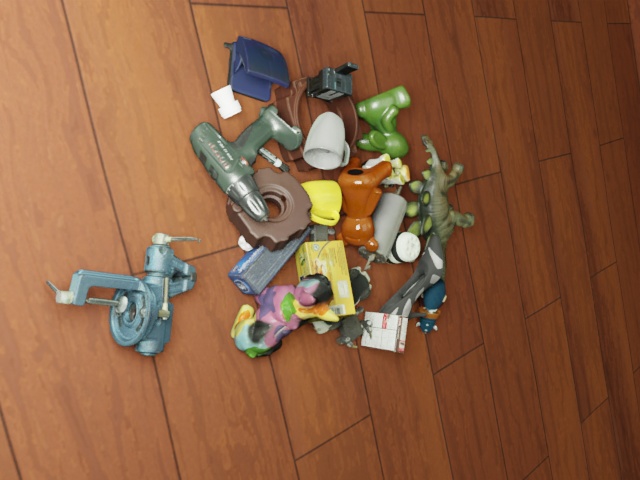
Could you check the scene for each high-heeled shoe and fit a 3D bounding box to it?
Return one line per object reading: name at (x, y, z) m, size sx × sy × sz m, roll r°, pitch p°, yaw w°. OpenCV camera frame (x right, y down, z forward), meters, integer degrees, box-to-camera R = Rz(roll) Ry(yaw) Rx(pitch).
high-heeled shoe at (0.228, 0.103, 1.376) m, size 0.145 × 0.086 × 0.248 m, roll 5°, pitch 98°, yaw -20°

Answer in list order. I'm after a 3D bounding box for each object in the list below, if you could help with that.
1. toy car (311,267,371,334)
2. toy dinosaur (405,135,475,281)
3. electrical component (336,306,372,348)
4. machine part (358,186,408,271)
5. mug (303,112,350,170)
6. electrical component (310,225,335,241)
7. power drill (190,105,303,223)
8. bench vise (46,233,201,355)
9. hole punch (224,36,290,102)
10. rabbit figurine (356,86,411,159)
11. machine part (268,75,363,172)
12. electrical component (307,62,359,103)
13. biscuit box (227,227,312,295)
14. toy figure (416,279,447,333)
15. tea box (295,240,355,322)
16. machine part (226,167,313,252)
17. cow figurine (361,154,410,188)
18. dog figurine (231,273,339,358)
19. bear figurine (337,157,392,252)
toy car at (0.049, 0.140, 1.270) m, size 0.202 × 0.056 × 0.073 m, roll -40°, pitch 105°, yaw -34°
toy dinosaur at (0.317, -0.054, 1.471) m, size 0.198 × 0.105 × 0.470 m, roll -23°, pitch 107°, yaw -29°
electrical component at (0.082, 0.214, 1.298) m, size 0.102 × 0.045 × 0.078 m, roll -22°, pitch 103°, yaw -37°
machine part at (0.160, -0.031, 1.354) m, size 0.079 × 0.079 × 0.243 m, roll 36°, pitch 66°, yaw -32°
mug at (0.024, -0.211, 1.145) m, size 0.109 × 0.081 × 0.107 m, roll 23°, pitch 65°, yaw -30°
electrical component at (-0.003, -0.004, 1.257) m, size 0.094 × 0.021 × 0.063 m, roll -2°, pitch 89°, yaw -40°
power drill at (-0.130, -0.165, 1.079) m, size 0.232 × 0.086 × 0.207 m, roll 44°, pitch 65°, yaw 6°
bench vise at (-0.327, 0.085, 0.924) m, size 0.240 × 0.129 × 0.223 m, roll 15°, pitch 87°, yaw -50°
hole punch at (-0.128, -0.368, 1.137) m, size 0.142 × 0.092 × 0.115 m, roll 7°, pitch 79°, yaw -35°
rabbit figurine at (0.166, -0.279, 1.344) m, size 0.159 × 0.121 × 0.170 m, roll -29°, pitch 103°, yaw -29°
machine part at (-0.005, -0.269, 1.229) m, size 0.201 × 0.087 × 0.200 m, roll -24°, pitch 102°, yaw -39°
electrical component at (0.033, -0.332, 1.134) m, size 0.075 × 0.119 × 0.047 m, roll 3°, pitch 86°, yaw -41°
biscuit box at (-0.106, 0.026, 1.148) m, size 0.203 × 0.059 × 0.062 m, roll -51°, pitch 118°, yaw -30°
toy figure at (0.303, 0.178, 1.456) m, size 0.058 × 0.064 × 0.154 m, roll -14°, pitch 120°, yaw -47°
tea box at (0.010, 0.090, 1.184) m, size 0.098 × 0.068 × 0.169 m, roll -1°, pitch 74°, yaw -27°
machine part at (-0.102, -0.066, 1.114) m, size 0.179 × 0.056 × 0.179 m, roll 7°, pitch 66°, yaw -16°
cow figurine at (0.163, -0.167, 1.366) m, size 0.167 × 0.098 × 0.068 m, roll 4°, pitch 79°, yaw -57°
dog figurine at (-0.064, 0.153, 1.075) m, size 0.108 × 0.219 × 0.191 m, roll 44°, pitch 61°, yaw -24°
bear figurine at (0.101, -0.081, 1.269) m, size 0.132 × 0.120 × 0.195 m, roll -48°, pitch 138°, yaw -46°
